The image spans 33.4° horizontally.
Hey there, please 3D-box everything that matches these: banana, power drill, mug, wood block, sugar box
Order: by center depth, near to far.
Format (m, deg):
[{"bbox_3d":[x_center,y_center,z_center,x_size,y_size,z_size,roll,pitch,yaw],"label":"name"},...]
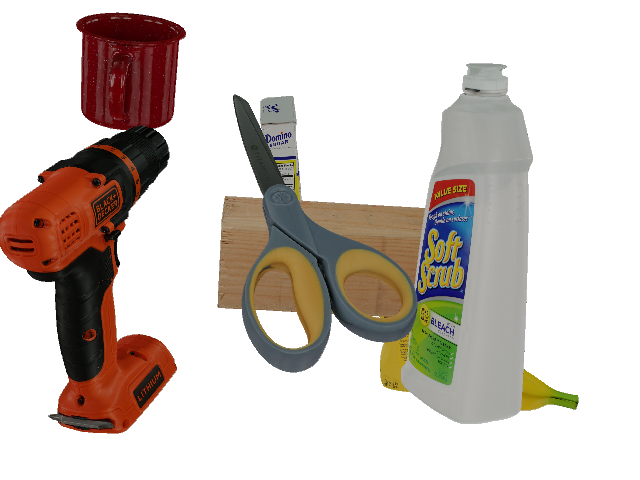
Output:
[{"bbox_3d":[-0.150,0.026,0.756,0.057,0.188,0.184,3,25,21],"label":"power drill"},{"bbox_3d":[-0.166,-0.141,0.920,0.093,0.081,0.117,5,26,-6],"label":"mug"},{"bbox_3d":[0.153,0.097,0.957,0.069,0.037,0.198,5,28,-22],"label":"banana"},{"bbox_3d":[0.004,0.016,1.060,0.206,0.091,0.090,4,20,-4],"label":"wood block"},{"bbox_3d":[-0.046,-0.070,1.242,0.048,0.176,0.093,-5,26,-1],"label":"sugar box"}]

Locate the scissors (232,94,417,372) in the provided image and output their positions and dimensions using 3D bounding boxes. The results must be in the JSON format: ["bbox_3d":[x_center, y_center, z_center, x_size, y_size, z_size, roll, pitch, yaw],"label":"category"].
[{"bbox_3d":[-0.002,-0.012,0.568,0.096,0.201,0.016,4,-45,-6],"label":"scissors"}]

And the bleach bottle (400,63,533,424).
[{"bbox_3d":[0.108,-0.001,0.770,0.068,0.251,0.103,-6,17,-23],"label":"bleach bottle"}]

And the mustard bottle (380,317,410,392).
[{"bbox_3d":[0.116,0.086,1.281,0.096,0.192,0.058,-2,22,6],"label":"mustard bottle"}]
